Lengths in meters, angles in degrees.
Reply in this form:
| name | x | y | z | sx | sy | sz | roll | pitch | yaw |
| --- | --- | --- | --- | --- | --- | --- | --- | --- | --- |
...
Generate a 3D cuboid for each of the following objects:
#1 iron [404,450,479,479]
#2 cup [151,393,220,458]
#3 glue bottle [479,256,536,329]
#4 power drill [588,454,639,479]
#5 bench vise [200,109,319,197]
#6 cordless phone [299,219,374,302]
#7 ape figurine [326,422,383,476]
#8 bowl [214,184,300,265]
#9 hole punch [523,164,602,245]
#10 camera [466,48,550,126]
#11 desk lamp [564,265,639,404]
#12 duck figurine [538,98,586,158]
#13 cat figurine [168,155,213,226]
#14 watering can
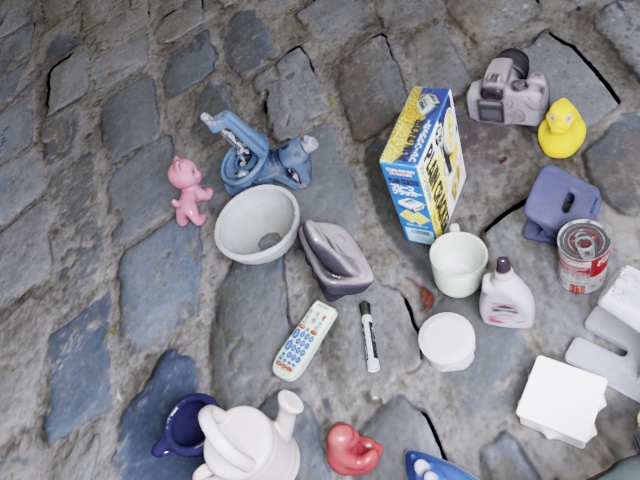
| name | x | y | z | sx | sy | sz | roll | pitch | yaw |
| --- | --- | --- | --- | --- | --- | --- | --- | --- | --- |
| iron | 0.171 | 0.331 | 0.665 | 0.119 | 0.142 | 0.257 | -40 | 52 | -8 |
| cup | -0.183 | 0.296 | 0.859 | 0.118 | 0.095 | 0.091 | -36 | 52 | -5 |
| glue bottle | 0.256 | 0.070 | 0.793 | 0.078 | 0.173 | 0.037 | 0 | 57 | 22 |
| power drill | 0.315 | 0.284 | 0.599 | 0.229 | 0.209 | 0.075 | -27 | 51 | 2 |
| bench vise | -0.117 | -0.183 | 1.086 | 0.207 | 0.220 | 0.121 | -26 | 51 | 3 |
| cordless phone | 0.009 | 0.003 | 0.929 | 0.094 | 0.185 | 0.147 | -31 | 51 | -1 |
| ape figurine | 0.038 | 0.281 | 0.784 | 0.076 | 0.092 | 0.077 | -30 | 51 | 0 |
| bowl | -0.106 | -0.017 | 1.059 | 0.167 | 0.075 | 0.167 | -10 | 54 | 15 |
| hole punch | 0.375 | -0.052 | 0.884 | 0.100 | 0.091 | 0.109 | 17 | 65 | 30 |
| camera | 0.355 | -0.293 | 1.054 | 0.142 | 0.101 | 0.137 | 12 | 62 | 28 |
| desk lamp | 0.405 | 0.122 | 0.673 | 0.202 | 0.214 | 0.118 | 28 | 71 | 34 |
| duck figurine | 0.413 | -0.205 | 0.979 | 0.077 | 0.086 | 0.104 | 8 | 60 | 26 |
| cat figurine | -0.275 | -0.108 | 1.162 | 0.067 | 0.118 | 0.128 | -6 | 55 | 18 |
| watering can | -0.100 | 0.273 | 0.779 | 0.100 | 0.194 | 0.173 | 24 | 68 | 33 |
